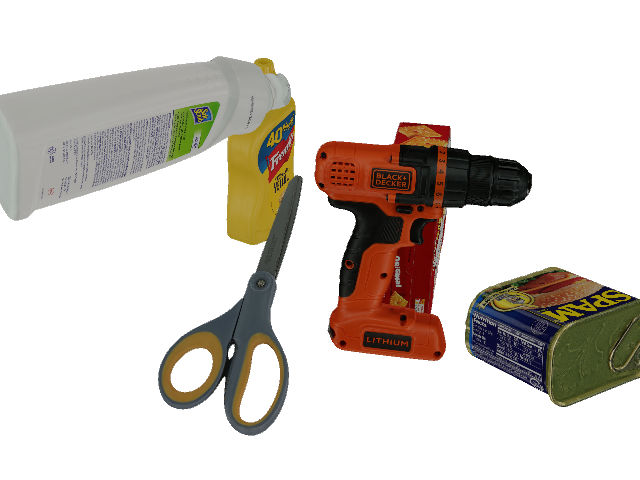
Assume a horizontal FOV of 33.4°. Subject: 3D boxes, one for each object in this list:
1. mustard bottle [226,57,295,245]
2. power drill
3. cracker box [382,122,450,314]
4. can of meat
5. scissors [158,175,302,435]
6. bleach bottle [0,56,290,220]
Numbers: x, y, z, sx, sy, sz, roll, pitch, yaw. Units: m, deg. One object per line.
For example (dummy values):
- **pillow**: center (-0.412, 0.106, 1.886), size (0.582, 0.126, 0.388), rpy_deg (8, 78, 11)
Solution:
- **mustard bottle**: center (-0.059, -0.096, 1.086), size (0.058, 0.192, 0.096), rpy_deg (19, 39, 21)
- **power drill**: center (0.082, 0.008, 0.929), size (0.184, 0.188, 0.057), rpy_deg (6, 17, 5)
- **cracker box**: center (0.105, -0.028, 1.223), size (0.072, 0.164, 0.213), rpy_deg (6, 23, 8)
- **can of meat**: center (0.159, 0.060, 0.710), size (0.101, 0.057, 0.084), rpy_deg (-14, 23, -32)
- **scissors**: center (-0.060, 0.040, 0.737), size (0.096, 0.201, 0.016), rpy_deg (-4, -33, 4)
- **bleach bottle**: center (-0.140, -0.094, 0.871), size (0.250, 0.068, 0.103), rpy_deg (-17, -31, -28)
